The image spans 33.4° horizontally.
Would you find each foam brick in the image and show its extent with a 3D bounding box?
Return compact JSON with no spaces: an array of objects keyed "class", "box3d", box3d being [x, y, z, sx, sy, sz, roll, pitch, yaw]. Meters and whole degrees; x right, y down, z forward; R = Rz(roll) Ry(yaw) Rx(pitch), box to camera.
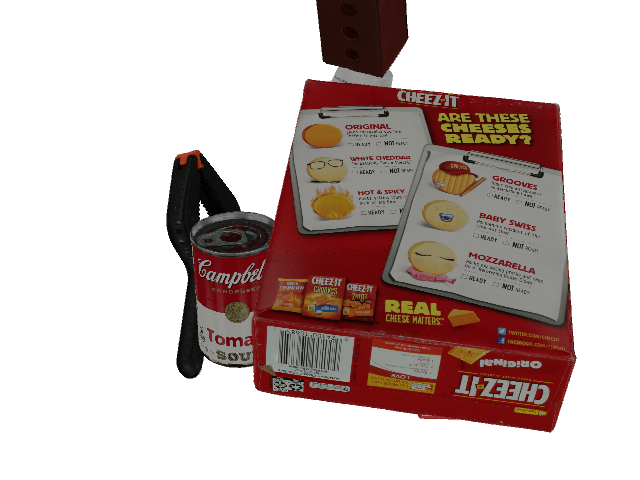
[{"class":"foam brick","box3d":[0.032,-0.170,0.796,0.053,0.051,0.078,18,-33,20]}]

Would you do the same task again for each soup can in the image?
[{"class":"soup can","box3d":[-0.064,0.038,0.821,0.068,0.102,0.068,0,28,0]}]

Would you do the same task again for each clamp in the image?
[{"class":"clamp","box3d":[-0.097,0.016,1.043,0.036,0.210,0.164,-10,1,35]}]

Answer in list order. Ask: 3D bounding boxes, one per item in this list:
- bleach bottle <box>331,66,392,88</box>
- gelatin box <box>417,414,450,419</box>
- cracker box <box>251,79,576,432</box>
[{"class":"bleach bottle","box3d":[0.042,-0.093,1.154,0.067,0.251,0.103,-8,25,-34]},{"class":"gelatin box","box3d":[0.129,0.144,1.004,0.089,0.030,0.073,1,8,-3]},{"class":"cracker box","box3d":[0.057,0.000,0.622,0.164,0.072,0.213,6,43,3]}]
